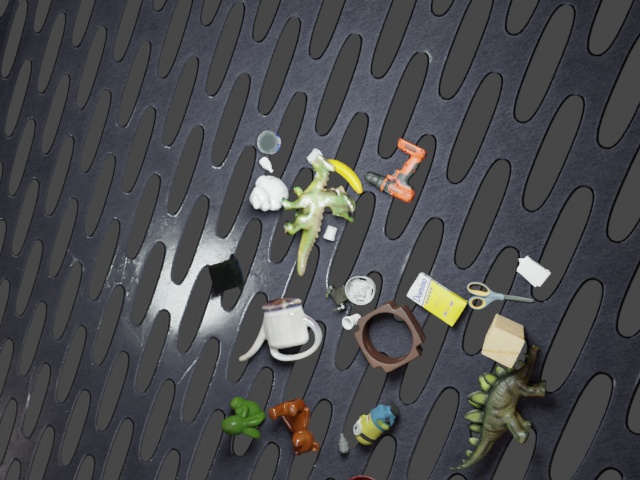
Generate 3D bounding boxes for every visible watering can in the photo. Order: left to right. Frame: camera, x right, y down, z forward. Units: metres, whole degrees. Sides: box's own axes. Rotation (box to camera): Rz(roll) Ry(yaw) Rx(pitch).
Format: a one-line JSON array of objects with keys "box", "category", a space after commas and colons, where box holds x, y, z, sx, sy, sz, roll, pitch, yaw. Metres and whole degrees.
[{"box": [-0.159, 0.328, 1.857, 0.346, 0.104, 0.225, -12, 85, 20], "category": "watering can"}]

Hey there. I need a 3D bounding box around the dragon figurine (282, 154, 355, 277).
[{"box": [0.005, -0.090, 1.782, 0.242, 0.122, 0.411, -9, 87, 23], "category": "dragon figurine"}]

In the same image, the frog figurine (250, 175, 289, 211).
[{"box": [-0.188, -0.168, 1.842, 0.122, 0.159, 0.138, -24, 83, 18], "category": "frog figurine"}]
